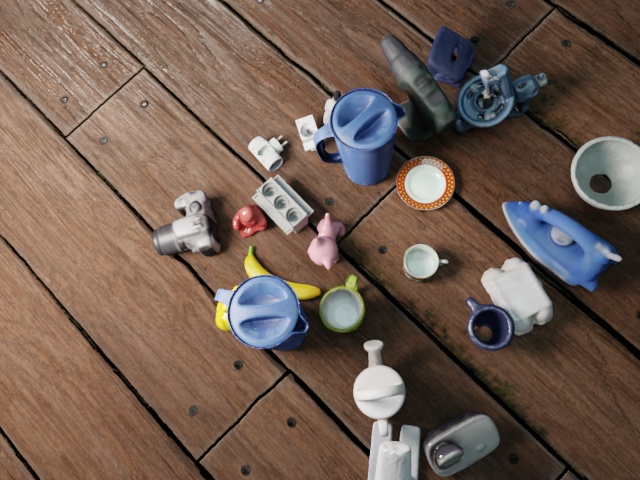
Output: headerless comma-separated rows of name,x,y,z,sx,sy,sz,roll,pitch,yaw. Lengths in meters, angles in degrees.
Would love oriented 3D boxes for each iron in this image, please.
iron,0.492,-0.016,1.174,0.258,0.141,0.119,39,82,14

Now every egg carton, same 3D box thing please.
egg carton,0.408,0.115,1.184,0.107,0.069,0.150,-27,74,-2

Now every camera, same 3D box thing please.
camera,-0.305,-0.029,1.276,0.137,0.101,0.143,-16,74,1

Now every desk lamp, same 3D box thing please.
desk lamp,0.130,0.445,1.047,0.118,0.214,0.203,4,75,7

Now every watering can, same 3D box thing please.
watering can,0.111,0.285,1.102,0.101,0.194,0.172,-28,74,-2

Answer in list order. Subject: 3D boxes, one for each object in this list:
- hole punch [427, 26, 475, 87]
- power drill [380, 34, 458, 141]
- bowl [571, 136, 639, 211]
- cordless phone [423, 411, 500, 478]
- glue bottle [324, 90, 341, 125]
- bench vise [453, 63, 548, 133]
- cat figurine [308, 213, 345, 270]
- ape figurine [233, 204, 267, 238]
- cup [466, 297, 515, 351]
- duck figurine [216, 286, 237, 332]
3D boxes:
hole punch,0.304,-0.427,1.329,0.101,0.091,0.109,19,78,10
power drill,0.205,-0.311,1.247,0.075,0.208,0.229,-36,74,-4
bowl,0.616,-0.133,1.228,0.167,0.075,0.167,-1,75,5
cordless phone,0.269,0.383,1.065,0.147,0.185,0.094,-31,74,-3
glue bottle,0.042,-0.286,1.274,0.078,0.173,0.037,11,76,9
bench vise,0.385,-0.331,1.229,0.207,0.220,0.121,-38,74,-5
cat figurine,0.011,0.004,1.228,0.067,0.118,0.128,8,76,8
ape figurine,-0.157,-0.049,1.272,0.077,0.092,0.076,15,77,10
cup,0.331,0.172,1.163,0.092,0.095,0.117,-34,74,-4
duck figurine,-0.189,0.143,1.226,0.077,0.086,0.105,29,80,13
